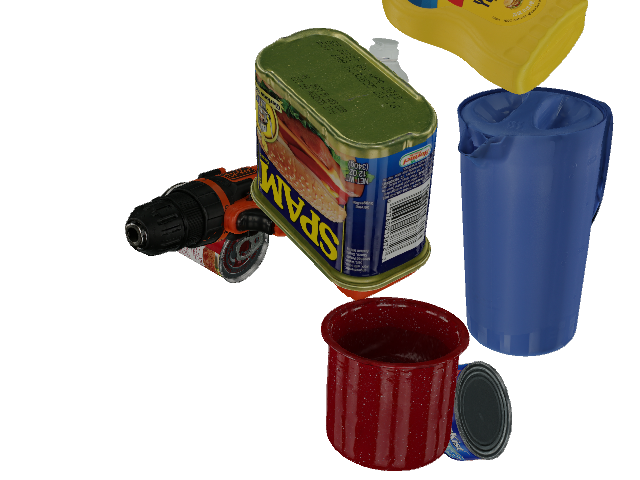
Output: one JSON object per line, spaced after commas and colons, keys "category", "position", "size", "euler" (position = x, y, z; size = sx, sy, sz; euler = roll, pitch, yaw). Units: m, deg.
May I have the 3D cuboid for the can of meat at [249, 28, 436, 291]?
{"category": "can of meat", "position": [0.010, -0.040, 0.508], "size": [0.057, 0.084, 0.102], "euler": [-24, 49, -25]}

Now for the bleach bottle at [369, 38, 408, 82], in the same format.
{"category": "bleach bottle", "position": [0.058, -0.090, 1.157], "size": [0.067, 0.251, 0.103], "euler": [-6, 24, -32]}

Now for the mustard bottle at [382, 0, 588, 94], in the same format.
{"category": "mustard bottle", "position": [0.107, -0.193, 0.848], "size": [0.192, 0.096, 0.058], "euler": [33, -24, 24]}

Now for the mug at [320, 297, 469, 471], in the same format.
{"category": "mug", "position": [0.050, 0.088, 0.692], "size": [0.093, 0.081, 0.117], "euler": [12, 25, 22]}

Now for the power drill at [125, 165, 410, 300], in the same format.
{"category": "power drill", "position": [-0.029, -0.011, 0.814], "size": [0.188, 0.057, 0.184], "euler": [18, 27, 32]}

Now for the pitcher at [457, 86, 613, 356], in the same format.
{"category": "pitcher", "position": [0.204, -0.020, 1.020], "size": [0.149, 0.243, 0.145], "euler": [1, 27, 7]}

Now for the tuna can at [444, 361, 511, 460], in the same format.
{"category": "tuna can", "position": [0.132, 0.151, 0.942], "size": [0.034, 0.086, 0.085], "euler": [-14, -10, 41]}

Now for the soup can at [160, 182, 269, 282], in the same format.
{"category": "soup can", "position": [-0.111, -0.009, 1.067], "size": [0.102, 0.068, 0.068], "euler": [29, 16, 32]}
